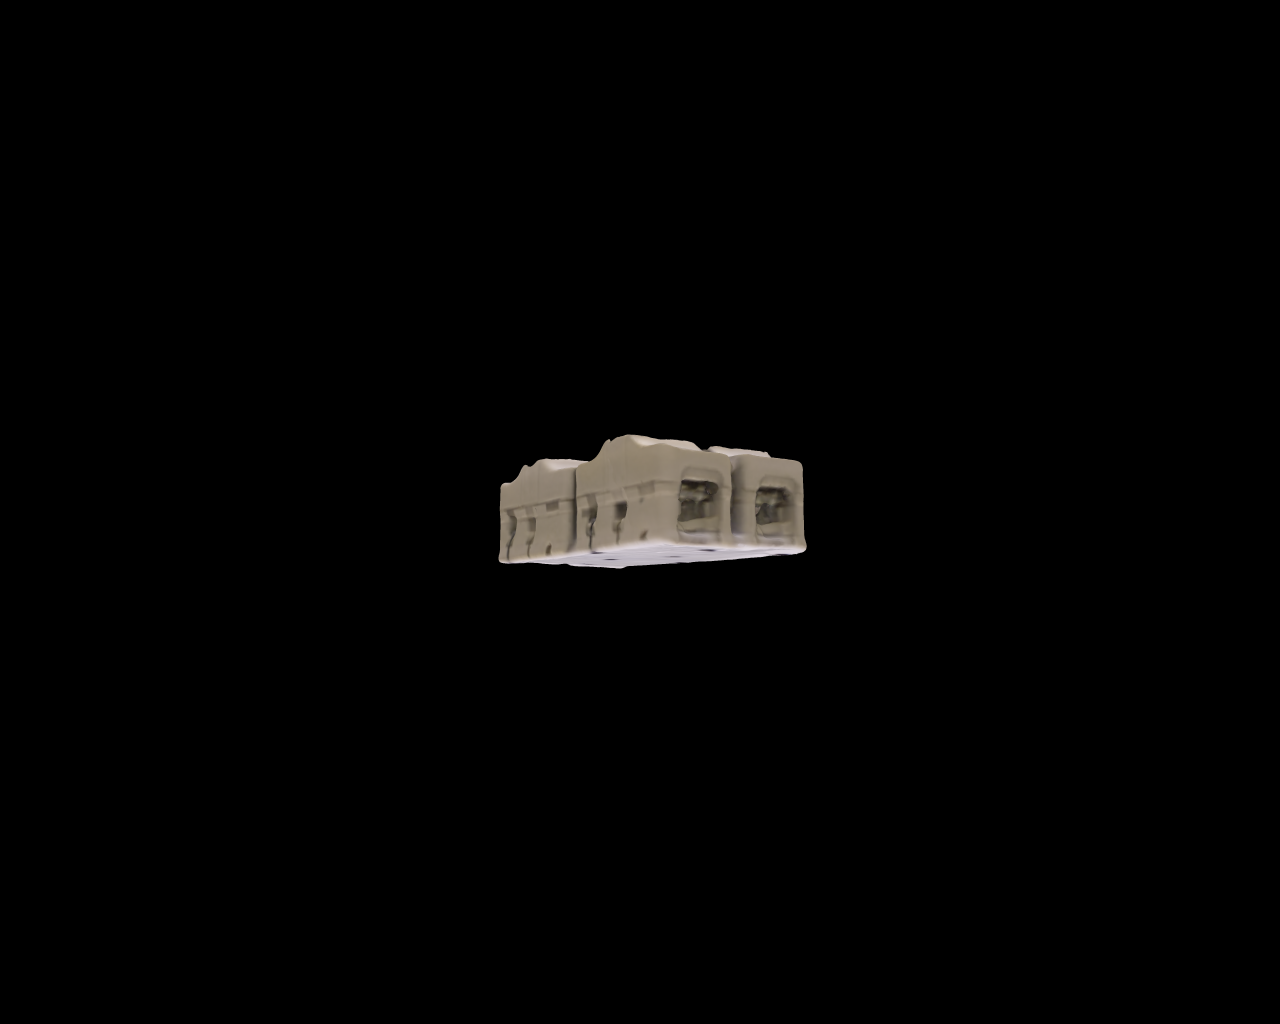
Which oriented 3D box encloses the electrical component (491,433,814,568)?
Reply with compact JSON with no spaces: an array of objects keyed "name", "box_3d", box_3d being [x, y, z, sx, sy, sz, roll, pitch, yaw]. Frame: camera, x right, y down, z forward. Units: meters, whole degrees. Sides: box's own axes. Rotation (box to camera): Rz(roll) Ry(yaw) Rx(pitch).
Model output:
[{"name":"electrical component","box_3d":[0.001,-0.003,0.650,0.105,0.060,0.186,5,-8,-35]}]
